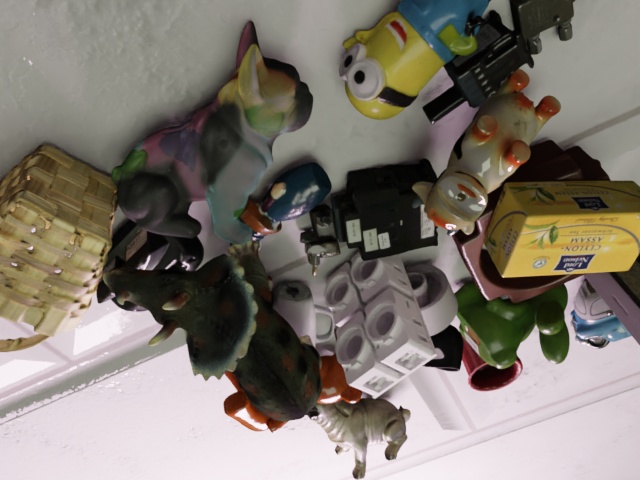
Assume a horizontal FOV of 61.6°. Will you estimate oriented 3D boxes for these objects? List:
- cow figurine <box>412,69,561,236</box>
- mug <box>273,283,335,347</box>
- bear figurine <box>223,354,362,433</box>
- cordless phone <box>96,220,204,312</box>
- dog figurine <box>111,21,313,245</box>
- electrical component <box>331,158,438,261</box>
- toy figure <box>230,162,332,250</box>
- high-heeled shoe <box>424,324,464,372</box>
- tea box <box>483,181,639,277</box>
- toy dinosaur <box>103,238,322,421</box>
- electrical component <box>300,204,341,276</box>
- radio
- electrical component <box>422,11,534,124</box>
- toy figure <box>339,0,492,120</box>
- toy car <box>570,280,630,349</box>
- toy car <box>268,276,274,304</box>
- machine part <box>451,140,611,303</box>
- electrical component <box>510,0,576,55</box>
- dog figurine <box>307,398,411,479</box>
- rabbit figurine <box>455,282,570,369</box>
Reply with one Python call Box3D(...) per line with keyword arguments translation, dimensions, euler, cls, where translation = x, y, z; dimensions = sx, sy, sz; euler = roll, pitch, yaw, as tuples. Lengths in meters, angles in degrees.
Box3D(translation=(0.177, -0.087, 0.601), dimensions=(0.085, 0.195, 0.127), euler=(36, 151, 3), cls="cow figurine")
Box3D(translation=(-0.031, 0.119, 0.795), dimensions=(0.110, 0.081, 0.107), euler=(3, 121, -5), cls="mug")
Box3D(translation=(-0.043, 0.230, 0.864), dimensions=(0.196, 0.120, 0.131), euler=(-25, 127, 8), cls="bear figurine")
Box3D(translation=(-0.189, 0.045, 0.715), dimensions=(0.146, 0.089, 0.184), euler=(-40, 137, 20), cls="cordless phone")
Box3D(translation=(-0.113, -0.114, 0.563), dimensions=(0.191, 0.109, 0.219), euler=(9, 124, -14), cls="dog figurine")
Box3D(translation=(0.084, -0.036, 0.696), dimensions=(0.134, 0.058, 0.114), euler=(-10, 129, -2), cls="electrical component")
Box3D(translation=(-0.056, -0.038, 0.670), dimensions=(0.154, 0.058, 0.064), euler=(-33, 121, 23), cls="toy figure")
Box3D(translation=(0.136, 0.209, 0.860), dimensions=(0.086, 0.145, 0.248), euler=(18, 123, -23), cls="high-heeled shoe")
Box3D(translation=(0.294, -0.014, 0.635), dimensions=(0.170, 0.068, 0.098), euler=(-4, 132, -9), cls="tea box")
Box3D(translation=(-0.066, 0.142, 0.644), dimensions=(0.131, 0.192, 0.404), euler=(-31, 120, 7), cls="toy dinosaur")
Box3D(translation=(-0.002, -0.003, 0.688), dimensions=(0.045, 0.102, 0.078), euler=(-14, 107, -4), cls="electrical component")
Box3D(translation=(0.478, 0.068, 0.748), dimensions=(0.131, 0.230, 0.073), euler=(-18, 135, 0), cls="radio")
Box3D(translation=(0.157, -0.181, 0.576), dimensions=(0.119, 0.075, 0.047), euler=(-30, 129, 19), cls="electrical component")
Box3D(translation=(0.100, -0.198, 0.545), dimensions=(0.180, 0.082, 0.089), euler=(-40, 124, 19), cls="toy figure")
Box3D(translation=(0.475, 0.098, 0.869), dimensions=(0.162, 0.109, 0.102), euler=(-29, 108, 28), cls="toy car")
Box3D(translation=(-0.133, 0.121, 0.785), dimensions=(0.073, 0.056, 0.201), euler=(-2, 134, -41), cls="toy car")
Box3D(translation=(0.286, -0.020, 0.731), dimensions=(0.201, 0.087, 0.200), euler=(-26, 130, 14), cls="machine part")
Box3D(translation=(0.237, -0.245, 0.568), dimensions=(0.063, 0.021, 0.093), euler=(-24, 130, 10), cls="electrical component")
Box3D(translation=(0.068, 0.307, 0.975), dimensions=(0.172, 0.121, 0.190), euler=(-35, 116, -24), cls="dog figurine")
Box3D(translation=(0.309, 0.109, 0.821), dimensions=(0.170, 0.159, 0.121), euler=(-32, 120, -3), cls="rabbit figurine")
